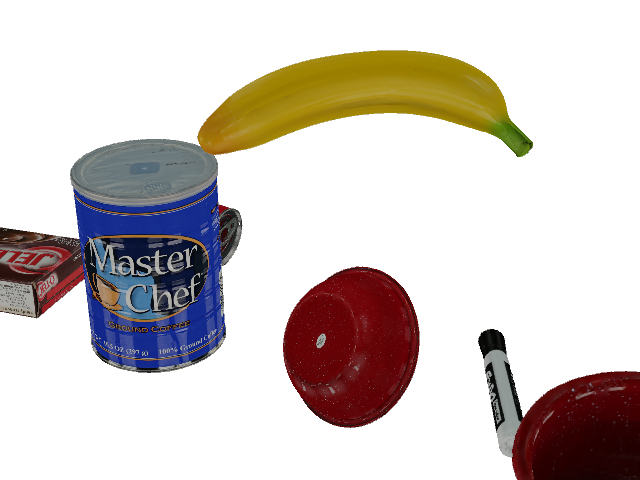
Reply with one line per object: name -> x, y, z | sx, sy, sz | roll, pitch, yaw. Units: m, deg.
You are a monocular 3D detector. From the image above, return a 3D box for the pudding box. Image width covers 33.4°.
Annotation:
pudding box -> -0.268, 0.025, 0.913 | 0.114, 0.039, 0.090 | 6, 24, 17

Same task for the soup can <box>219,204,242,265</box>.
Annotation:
soup can -> -0.148, -0.017, 1.191 | 0.102, 0.068, 0.068 | 19, 7, 23

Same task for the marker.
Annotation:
marker -> 0.121, 0.098, 0.714 | 0.020, 0.020, 0.121 | 0, 30, 1

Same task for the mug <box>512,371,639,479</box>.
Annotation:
mug -> 0.123, 0.108, 0.375 | 0.117, 0.081, 0.093 | 5, 37, 8

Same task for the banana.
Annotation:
banana -> 0.026, -0.082, 0.628 | 0.197, 0.069, 0.037 | -2, -42, -9

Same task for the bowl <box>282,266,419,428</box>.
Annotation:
bowl -> 0.016, 0.100, 1.045 | 0.162, 0.162, 0.055 | 0, -12, 41

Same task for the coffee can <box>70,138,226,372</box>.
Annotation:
coffee can -> -0.123, 0.010, 0.777 | 0.103, 0.140, 0.103 | 0, 28, 0
